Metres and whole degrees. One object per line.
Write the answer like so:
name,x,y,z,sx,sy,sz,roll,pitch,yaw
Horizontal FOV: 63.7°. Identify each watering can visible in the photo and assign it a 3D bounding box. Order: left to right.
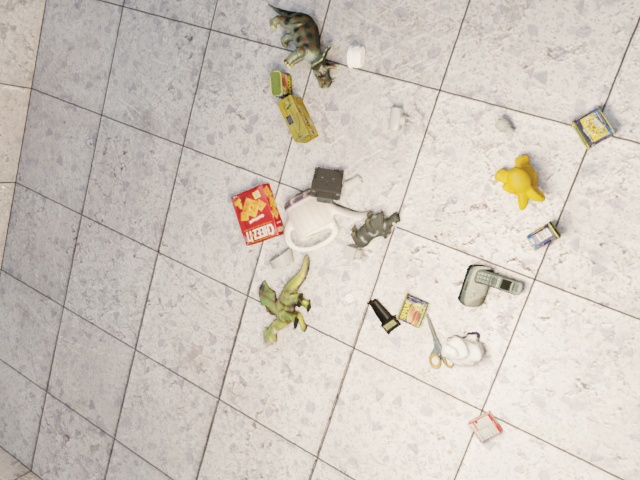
watering can,0.006,-0.098,1.937,0.346,0.104,0.226,-28,82,10

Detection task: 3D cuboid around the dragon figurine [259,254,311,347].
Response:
dragon figurine,-0.155,0.231,2.037,0.244,0.122,0.408,13,99,31

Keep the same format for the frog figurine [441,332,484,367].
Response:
frog figurine,0.473,0.376,1.722,0.137,0.160,0.122,5,99,24
